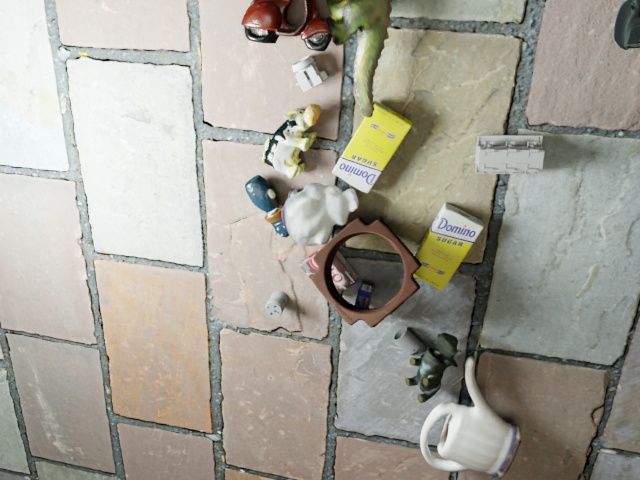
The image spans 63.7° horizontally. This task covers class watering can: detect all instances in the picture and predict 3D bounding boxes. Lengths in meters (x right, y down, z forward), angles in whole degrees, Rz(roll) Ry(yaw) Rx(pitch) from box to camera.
[{"bbox_3d":[0.380,0.448,1.246,0.224,0.341,0.106,20,25,3],"label":"watering can"}]

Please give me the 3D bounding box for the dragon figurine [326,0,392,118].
[{"bbox_3d":[0.124,-0.455,0.941,0.242,0.405,0.124,-18,18,10],"label":"dragon figurine"}]

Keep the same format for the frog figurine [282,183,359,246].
[{"bbox_3d":[0.003,-0.056,1.118,0.159,0.137,0.123,-3,3,26],"label":"frog figurine"}]
